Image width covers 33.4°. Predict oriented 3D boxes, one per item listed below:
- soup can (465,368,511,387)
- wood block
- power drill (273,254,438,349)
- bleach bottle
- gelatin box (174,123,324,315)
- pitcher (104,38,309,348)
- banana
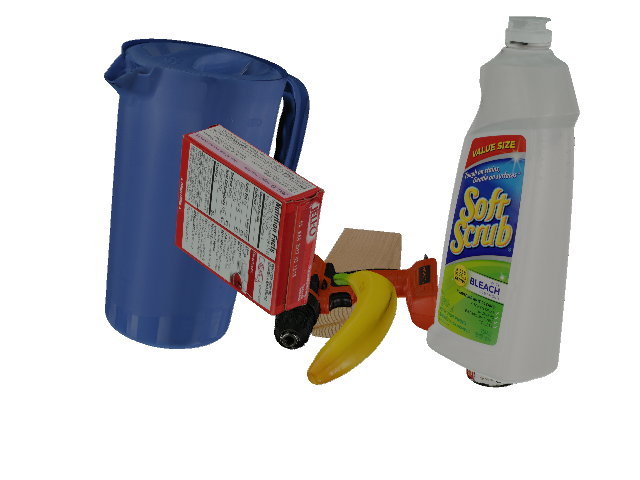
[{"bbox_3d":[0.216,0.124,1.333,0.068,0.102,0.068,-1,18,0],"label":"soup can"},{"bbox_3d":[0.055,0.060,1.529,0.091,0.090,0.206,6,21,11],"label":"wood block"},{"bbox_3d":[0.043,0.069,1.235,0.188,0.057,0.184,1,27,6],"label":"power drill"},{"bbox_3d":[0.132,-0.032,0.758,0.067,0.251,0.103,-9,20,-33],"label":"bleach bottle"},{"bbox_3d":[-0.040,-0.012,0.584,0.030,0.073,0.089,-23,43,-40],"label":"gelatin box"},{"bbox_3d":[-0.103,-0.039,0.889,0.149,0.243,0.145,12,20,3],"label":"pitcher"},{"bbox_3d":[0.036,0.073,0.982,0.070,0.037,0.197,-24,17,18],"label":"banana"}]
